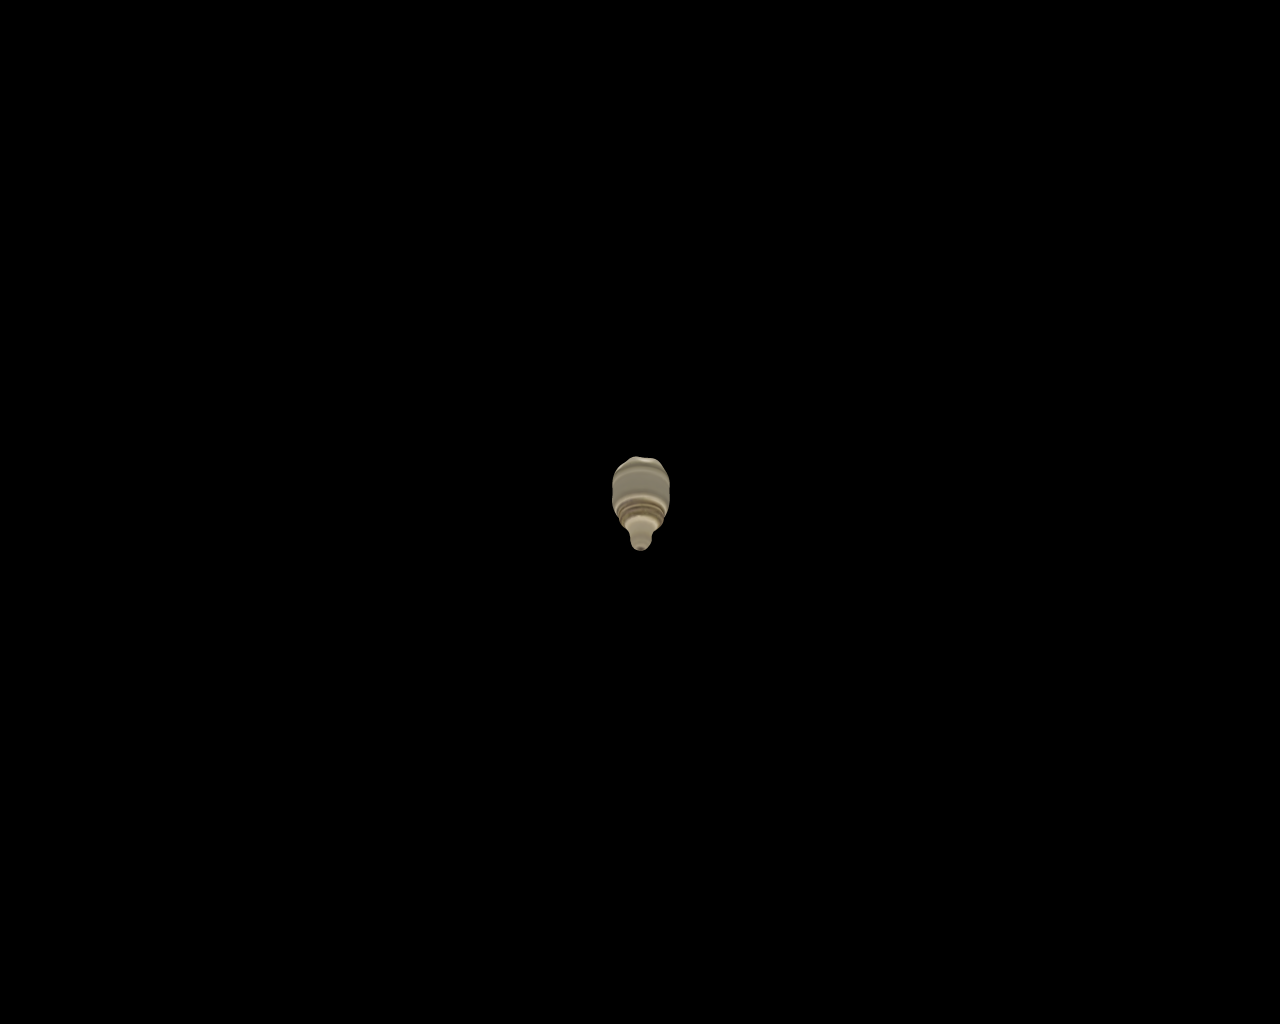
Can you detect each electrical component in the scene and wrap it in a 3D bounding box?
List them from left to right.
[{"bbox_3d":[0.001,-0.003,0.650,0.035,0.061,0.035,0,-36,0],"label":"electrical component"}]
